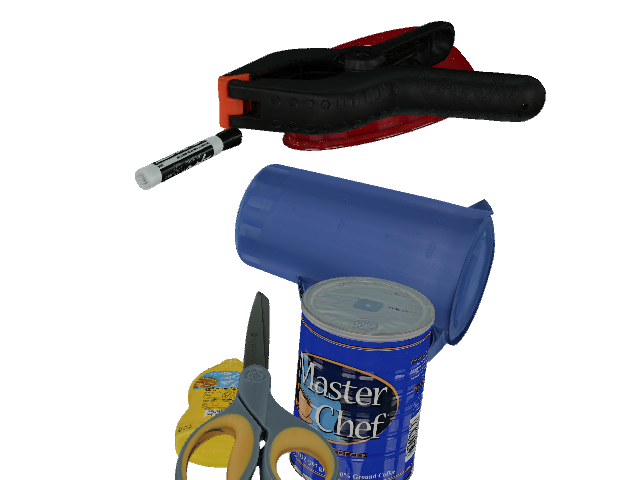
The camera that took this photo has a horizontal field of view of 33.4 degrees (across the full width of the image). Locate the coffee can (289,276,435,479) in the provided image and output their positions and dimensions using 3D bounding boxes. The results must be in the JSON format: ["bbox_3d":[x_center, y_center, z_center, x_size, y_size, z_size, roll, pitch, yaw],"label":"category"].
[{"bbox_3d":[0.031,0.112,0.839,0.103,0.140,0.103,4,22,-2],"label":"coffee can"}]

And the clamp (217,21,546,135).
[{"bbox_3d":[0.025,-0.091,0.594,0.171,0.039,0.120,-3,23,-11],"label":"clamp"}]

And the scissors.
[{"bbox_3d":[-0.022,0.092,0.624,0.096,0.016,0.201,12,32,11],"label":"scissors"}]

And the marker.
[{"bbox_3d":[-0.114,-0.075,0.951,0.020,0.020,0.120,0,24,44],"label":"marker"}]

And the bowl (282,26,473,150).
[{"bbox_3d":[0.042,-0.120,0.799,0.162,0.055,0.162,-15,18,5],"label":"bowl"}]

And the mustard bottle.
[{"bbox_3d":[-0.117,0.201,1.315,0.096,0.058,0.191,1,25,3],"label":"mustard bottle"}]

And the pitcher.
[{"bbox_3d":[0.039,0.014,1.042,0.243,0.145,0.149,17,22,20],"label":"pitcher"}]
